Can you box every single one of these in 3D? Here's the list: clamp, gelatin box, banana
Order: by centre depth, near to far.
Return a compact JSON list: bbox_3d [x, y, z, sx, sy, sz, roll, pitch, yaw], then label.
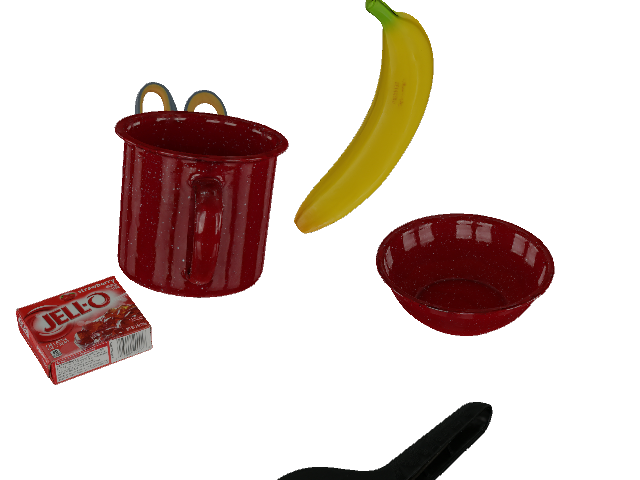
[{"bbox_3d":[0.035,0.161,0.641,0.210,0.036,0.164,-5,29,-3],"label":"clamp"},{"bbox_3d":[0.036,-0.084,0.757,0.069,0.198,0.037,7,36,-15],"label":"banana"},{"bbox_3d":[-0.192,0.071,0.869,0.089,0.030,0.073,-19,43,-27],"label":"gelatin box"}]

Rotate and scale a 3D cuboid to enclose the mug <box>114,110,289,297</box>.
[{"bbox_3d":[-0.065,-0.016,0.574,0.093,0.081,0.117,2,20,-15],"label":"mug"}]

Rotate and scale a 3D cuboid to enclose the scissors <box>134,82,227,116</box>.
[{"bbox_3d":[-0.109,-0.055,0.984,0.096,0.202,0.016,-21,-3,-27],"label":"scissors"}]

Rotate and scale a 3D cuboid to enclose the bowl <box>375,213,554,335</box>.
[{"bbox_3d":[0.131,0.039,0.985,0.162,0.055,0.162,-1,34,0],"label":"bowl"}]
